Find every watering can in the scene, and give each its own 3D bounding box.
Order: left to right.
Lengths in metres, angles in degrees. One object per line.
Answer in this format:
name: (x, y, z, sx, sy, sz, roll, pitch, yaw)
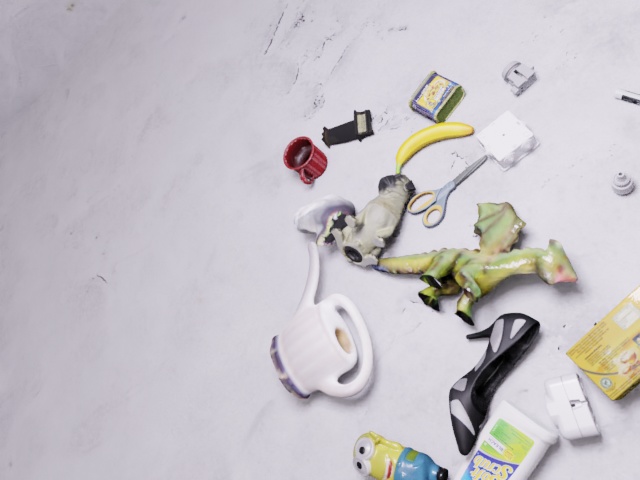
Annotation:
watering can: (-0.015, 0.189, 1.120, 0.222, 0.103, 0.355, -38, 55, 16)

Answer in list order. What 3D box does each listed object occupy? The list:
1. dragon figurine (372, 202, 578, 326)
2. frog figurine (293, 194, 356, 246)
dragon figurine: (0.293, 0.022, 1.011, 0.245, 0.120, 0.414, -47, 36, -14)
frog figurine: (0.004, -0.061, 1.214, 0.138, 0.120, 0.162, -30, 40, -19)
